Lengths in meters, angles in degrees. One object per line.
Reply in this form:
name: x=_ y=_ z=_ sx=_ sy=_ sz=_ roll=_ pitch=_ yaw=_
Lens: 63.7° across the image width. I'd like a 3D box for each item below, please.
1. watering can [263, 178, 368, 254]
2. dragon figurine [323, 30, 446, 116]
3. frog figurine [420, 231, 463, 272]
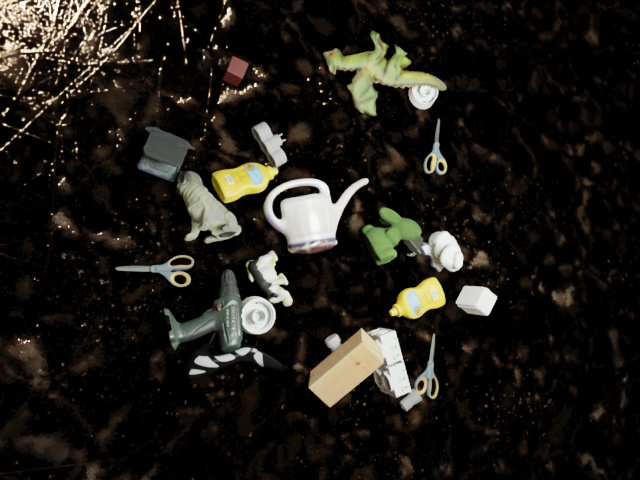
watering can: x=0.005 y=-0.078 z=1.542 sx=0.349 sy=0.103 sz=0.225 roll=-9 pitch=88 yaw=-20
dragon figurine: x=0.199 y=-0.520 z=1.685 sx=0.408 sy=0.123 sz=0.242 roll=31 pitch=95 yaw=-11
frog figurine: x=0.414 y=0.036 z=1.653 sx=0.123 sy=0.158 sz=0.137 roll=-20 pitch=91 yaw=-23
